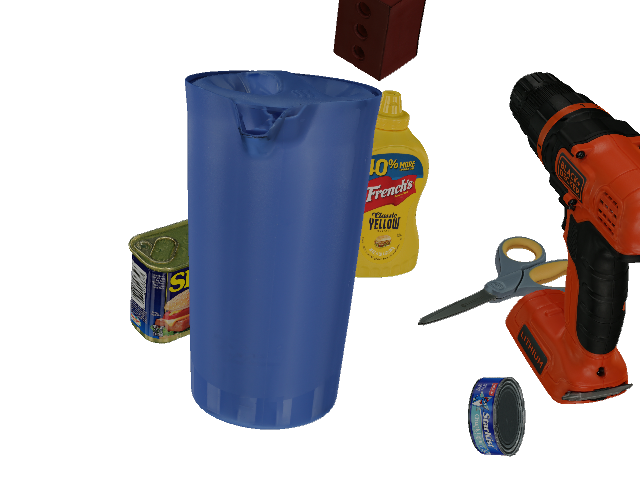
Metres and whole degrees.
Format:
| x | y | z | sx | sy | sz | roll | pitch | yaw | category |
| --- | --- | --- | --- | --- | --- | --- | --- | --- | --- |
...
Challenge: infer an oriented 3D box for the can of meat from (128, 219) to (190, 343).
| x | y | z | sx | sy | sz | roll | pitch | yaw | category |
| --- | --- | --- | --- | --- | --- | --- | --- | --- | --- |
| -0.119 | 0.034 | 0.943 | 0.101 | 0.084 | 0.058 | -19 | 42 | -36 | can of meat |

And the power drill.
| x | y | z | sx | sy | sz | roll | pitch | yaw | category |
| --- | --- | --- | --- | --- | --- | --- | --- | --- | --- |
| 0.166 | 0.000 | 0.711 | 0.057 | 0.188 | 0.184 | -9 | 36 | -10 | power drill |

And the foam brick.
| x | y | z | sx | sy | sz | roll | pitch | yaw | category |
| --- | --- | --- | --- | --- | --- | --- | --- | --- | --- |
| 0.048 | -0.179 | 0.860 | 0.053 | 0.078 | 0.051 | 35 | 56 | 23 | foam brick |

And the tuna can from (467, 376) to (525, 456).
| x | y | z | sx | sy | sz | roll | pitch | yaw | category |
| --- | --- | --- | --- | --- | --- | --- | --- | --- | --- |
| 0.193 | 0.192 | 1.169 | 0.034 | 0.086 | 0.086 | -4 | -2 | 32 | tuna can |

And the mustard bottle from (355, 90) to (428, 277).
| x | y | z | sx | sy | sz | roll | pitch | yaw | category |
| --- | --- | --- | --- | --- | --- | --- | --- | --- | --- |
| 0.061 | -0.058 | 1.088 | 0.096 | 0.192 | 0.058 | -1 | 24 | -16 | mustard bottle |

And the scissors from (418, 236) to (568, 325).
| x | y | z | sx | sy | sz | roll | pitch | yaw | category |
| --- | --- | --- | --- | --- | --- | --- | --- | --- | --- |
| 0.148 | 0.033 | 0.937 | 0.201 | 0.016 | 0.096 | -6 | 35 | -27 | scissors |

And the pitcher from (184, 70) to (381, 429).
| x | y | z | sx | sy | sz | roll | pitch | yaw | category |
| --- | --- | --- | --- | --- | --- | --- | --- | --- | --- |
| -0.031 | 0.001 | 0.763 | 0.148 | 0.243 | 0.145 | -8 | 21 | -35 | pitcher |
